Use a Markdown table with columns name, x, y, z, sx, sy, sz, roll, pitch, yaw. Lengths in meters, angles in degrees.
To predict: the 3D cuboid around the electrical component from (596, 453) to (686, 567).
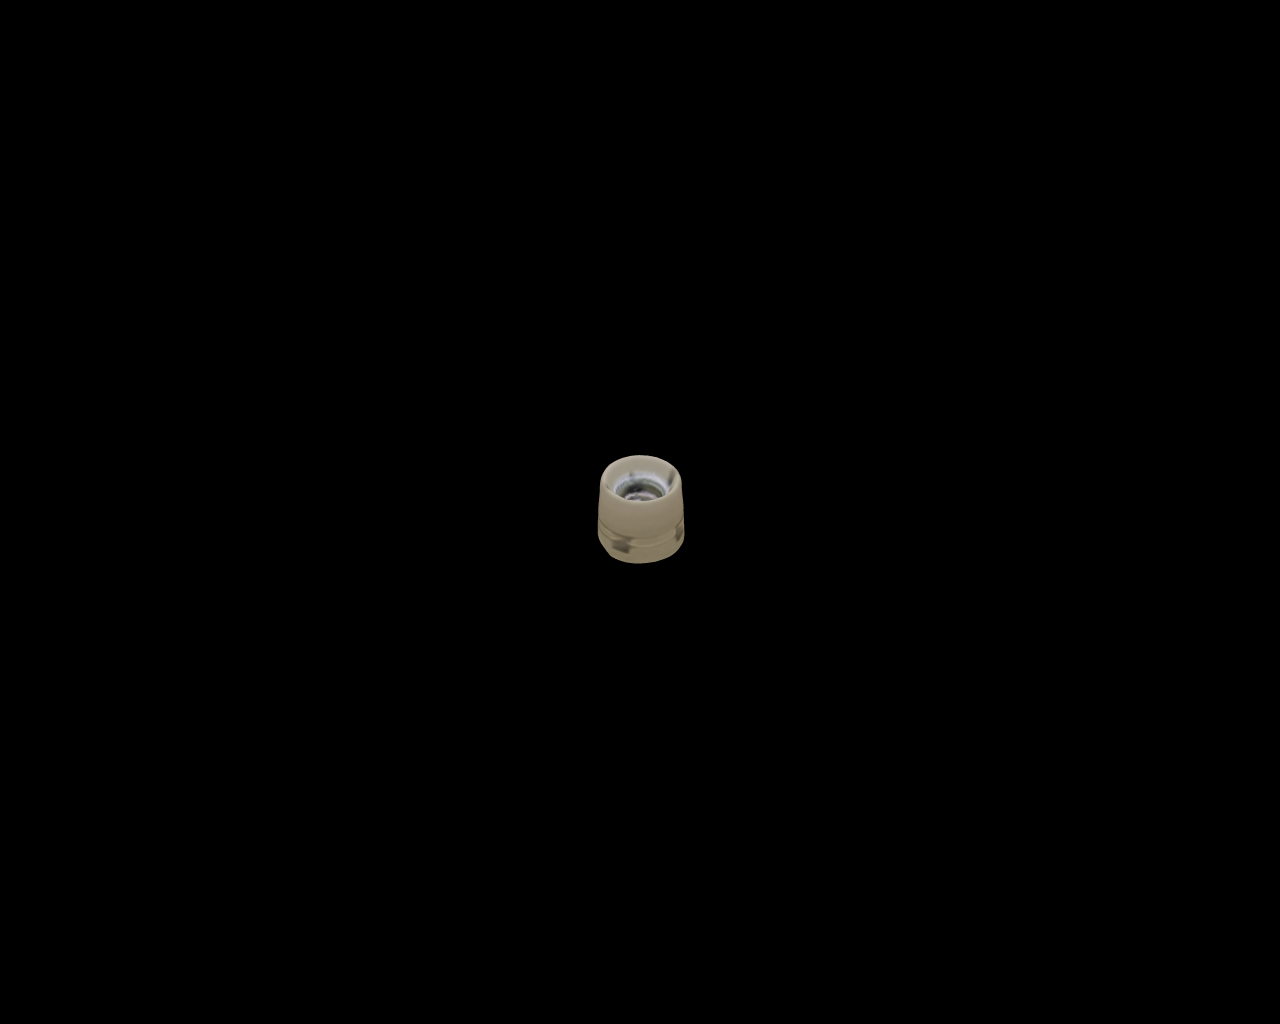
| name | x | y | z | sx | sy | sz | roll | pitch | yaw |
| --- | --- | --- | --- | --- | --- | --- | --- | --- | --- |
| electrical component | 0.001 | -0.003 | 0.650 | 0.055 | 0.047 | 0.055 | 0 | 39 | 0 |
